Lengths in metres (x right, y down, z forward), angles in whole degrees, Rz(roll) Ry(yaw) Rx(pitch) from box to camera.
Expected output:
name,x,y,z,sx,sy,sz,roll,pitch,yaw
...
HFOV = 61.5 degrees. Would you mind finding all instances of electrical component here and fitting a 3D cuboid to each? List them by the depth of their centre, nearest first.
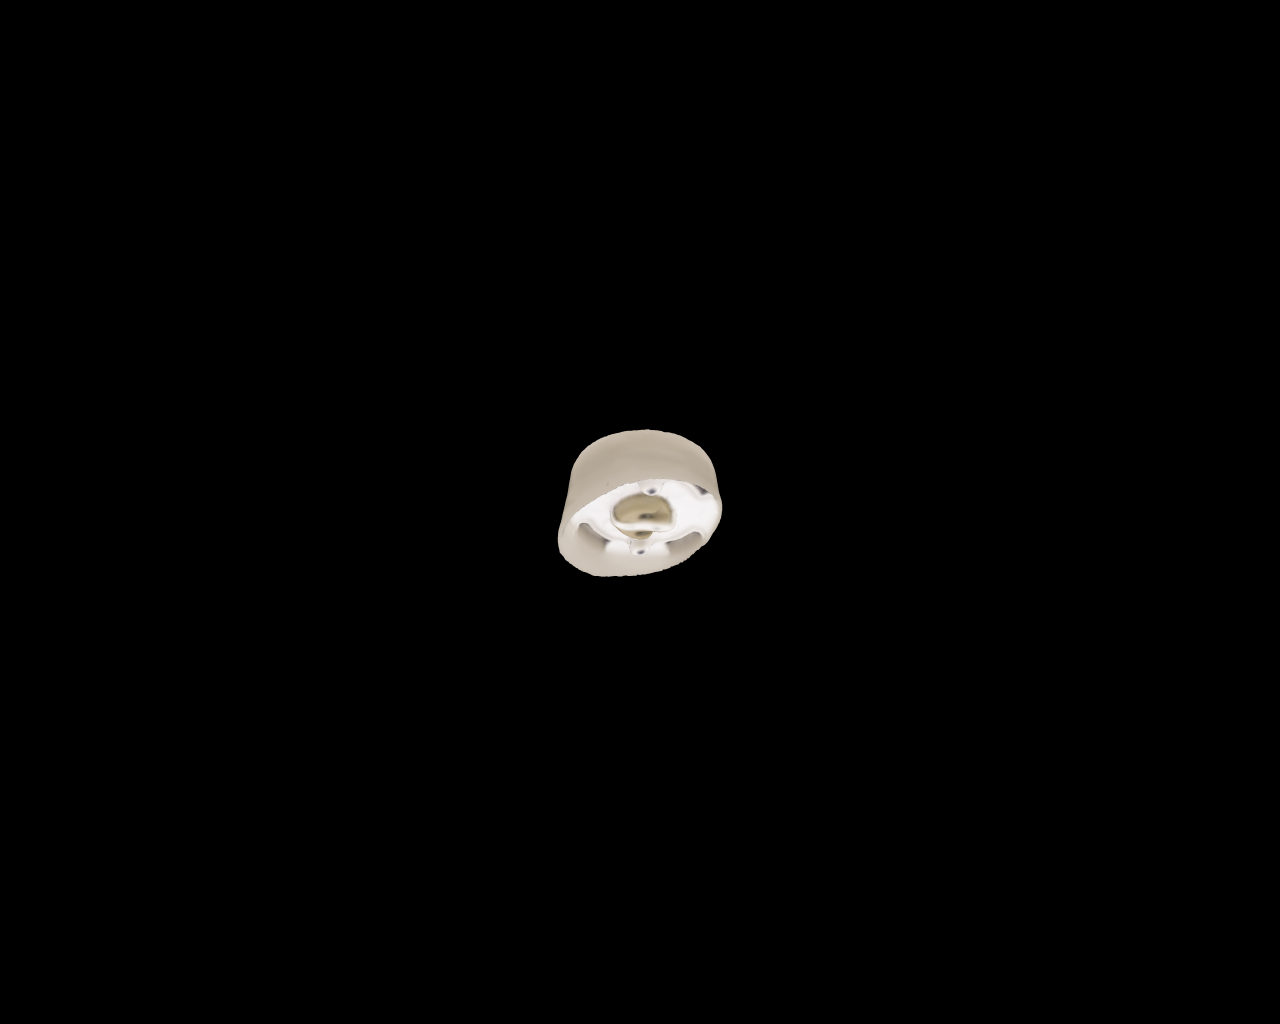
name,x,y,z,sx,sy,sz,roll,pitch,yaw
electrical component,0.001,-0.003,0.650,0.099,0.064,0.099,0,-38,0
